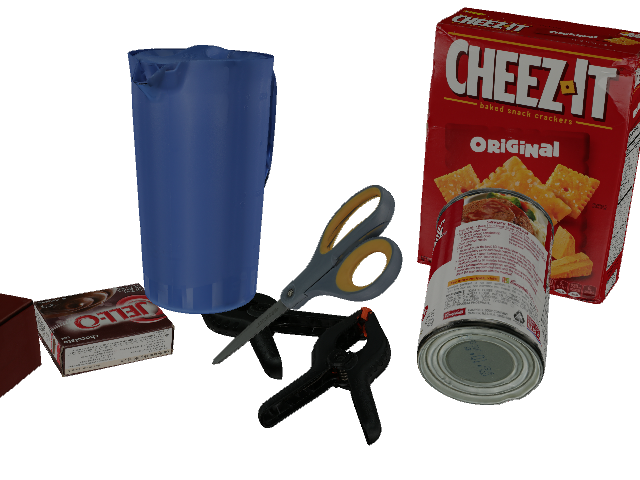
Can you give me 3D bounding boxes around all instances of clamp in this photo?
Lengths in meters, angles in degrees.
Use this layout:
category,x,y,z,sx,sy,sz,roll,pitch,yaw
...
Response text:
category,x,y,z,sx,sy,sz,roll,pitch,yaw
clamp,-0.069,0.097,1.211,0.210,0.036,0.164,16,22,30
clamp,0.029,0.132,1.035,0.120,0.039,0.171,16,46,25

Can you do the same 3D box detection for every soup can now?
category,x,y,z,sx,sy,sz,roll,pitch,yaw
soup can,0.092,0.030,0.583,0.068,0.102,0.068,8,-44,7

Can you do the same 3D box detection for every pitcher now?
category,x,y,z,sx,sy,sz,roll,pitch,yaw
pitcher,-0.106,-0.062,1.010,0.149,0.243,0.145,-1,15,-13

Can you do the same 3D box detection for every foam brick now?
category,x,y,z,sx,sy,sz,roll,pitch,yaw
foam brick,-0.233,0.075,0.715,0.053,0.051,0.078,9,28,24

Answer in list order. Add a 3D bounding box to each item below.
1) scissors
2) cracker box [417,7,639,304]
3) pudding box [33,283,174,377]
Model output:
category,x,y,z,sx,sy,sz,roll,pitch,yaw
scissors,-0.007,0.047,0.794,0.016,0.202,0.096,28,18,-37
cracker box,0.171,-0.068,0.871,0.164,0.214,0.072,14,29,24
pudding box,-0.208,0.084,1.024,0.113,0.039,0.090,-12,30,-28
